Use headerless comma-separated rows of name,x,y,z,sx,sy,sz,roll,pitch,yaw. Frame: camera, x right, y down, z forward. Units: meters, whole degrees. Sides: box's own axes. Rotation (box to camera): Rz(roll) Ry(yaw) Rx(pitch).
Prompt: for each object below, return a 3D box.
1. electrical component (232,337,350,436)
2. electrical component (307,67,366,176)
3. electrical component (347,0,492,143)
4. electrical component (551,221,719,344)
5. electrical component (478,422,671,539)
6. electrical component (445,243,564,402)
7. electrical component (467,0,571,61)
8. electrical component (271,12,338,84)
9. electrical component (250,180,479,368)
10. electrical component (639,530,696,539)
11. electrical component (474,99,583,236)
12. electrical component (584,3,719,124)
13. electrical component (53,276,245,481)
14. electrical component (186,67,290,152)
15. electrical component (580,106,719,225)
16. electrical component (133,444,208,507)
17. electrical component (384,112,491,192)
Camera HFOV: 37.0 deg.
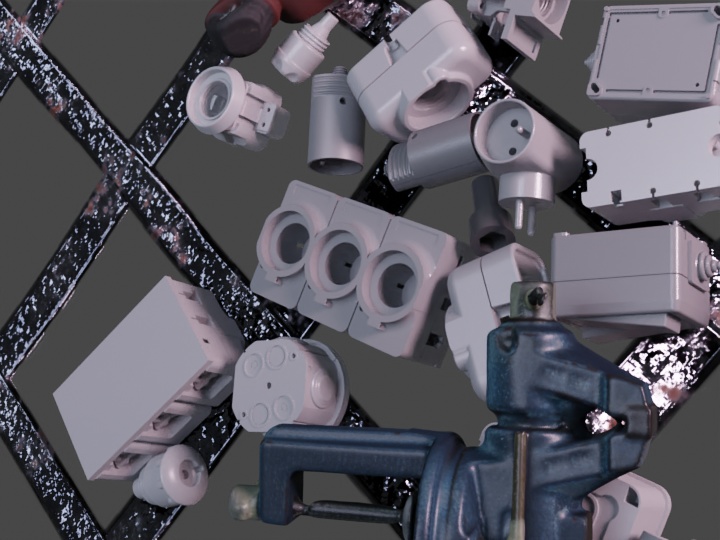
electrical component,-0.052,0.089,0.797,0.080,0.051,0.080,-10,72,33
electrical component,-0.017,-0.118,0.832,0.043,0.043,0.081,-6,74,34
electrical component,0.045,-0.141,0.787,0.095,0.054,0.059,-39,59,21
electrical component,0.171,0.010,0.654,0.096,0.062,0.061,-5,75,34
electrical component,0.122,0.148,0.655,0.113,0.057,0.078,22,91,37
electrical component,0.096,0.038,0.705,0.059,0.054,0.095,-25,65,28
electrical component,0.114,-0.195,0.761,0.064,0.042,0.081,18,88,39
electrical component,-0.042,-0.182,0.872,0.061,0.035,0.035,-47,56,13
electrical component,0.000,0.000,0.777,0.150,0.062,0.089,22,91,37
electrical component,0.187,0.182,0.579,0.099,0.099,0.064,18,82,37
electrical component,0.110,-0.063,0.706,0.043,0.077,0.079,-2,77,35
electrical component,0.190,-0.127,0.677,0.096,0.061,0.061,8,83,36
electrical component,-0.166,0.091,0.870,0.150,0.062,0.089,-44,57,18
electrical component,-0.106,-0.134,0.890,0.078,0.057,0.058,18,89,37
electrical component,0.189,-0.061,0.663,0.089,0.056,0.050,-8,74,33
electrical component,-0.155,0.167,0.855,0.062,0.048,0.048,-23,65,36
electrical component,0.053,-0.081,0.772,0.081,0.043,0.043,-14,70,31
